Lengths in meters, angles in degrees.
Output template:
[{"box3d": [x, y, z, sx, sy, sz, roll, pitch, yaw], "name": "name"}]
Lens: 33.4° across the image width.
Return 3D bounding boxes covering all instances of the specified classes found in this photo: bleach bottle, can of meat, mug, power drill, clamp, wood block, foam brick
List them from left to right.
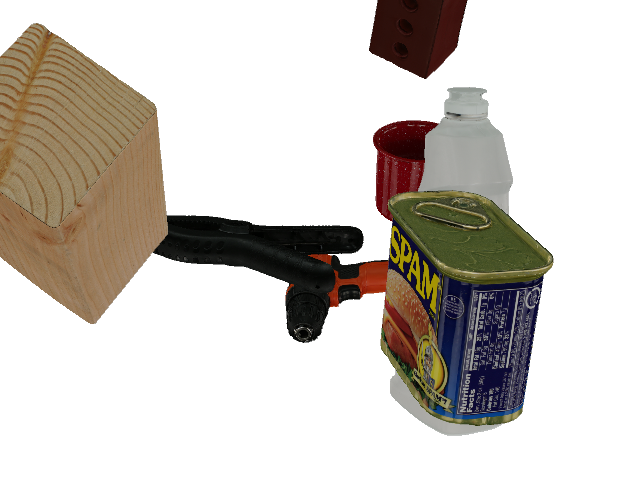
[{"box3d": [-0.159, -0.031, 0.669, 0.090, 0.090, 0.206, 36, -18, 6], "name": "wood block"}, {"box3d": [-0.069, 0.005, 0.917, 0.210, 0.036, 0.164, 6, 12, 3], "name": "clamp"}, {"box3d": [0.053, 0.060, 1.241, 0.187, 0.057, 0.184, 0, 28, 3], "name": "power drill"}, {"box3d": [0.074, -0.170, 0.787, 0.053, 0.078, 0.051, 29, 54, 17], "name": "foam brick"}, {"box3d": [0.110, -0.070, 1.108, 0.117, 0.081, 0.093, -11, 34, -17], "name": "mug"}, {"box3d": [0.099, 0.012, 0.795, 0.068, 0.251, 0.103, -7, 18, -23], "name": "bleach bottle"}, {"box3d": [0.068, 0.032, 0.532, 0.057, 0.084, 0.102, -3, 24, -15], "name": "can of meat"}]
